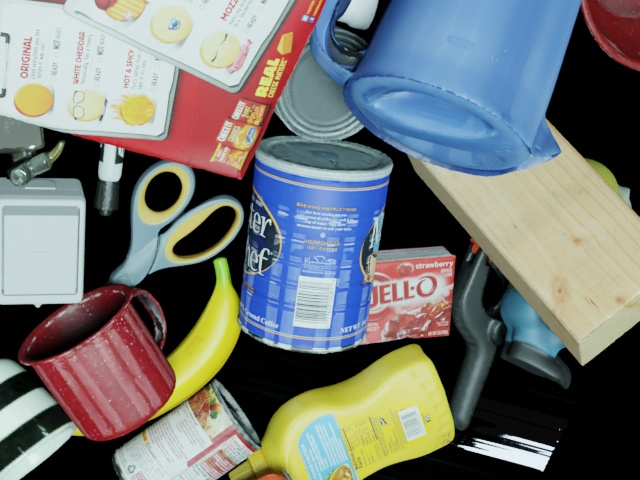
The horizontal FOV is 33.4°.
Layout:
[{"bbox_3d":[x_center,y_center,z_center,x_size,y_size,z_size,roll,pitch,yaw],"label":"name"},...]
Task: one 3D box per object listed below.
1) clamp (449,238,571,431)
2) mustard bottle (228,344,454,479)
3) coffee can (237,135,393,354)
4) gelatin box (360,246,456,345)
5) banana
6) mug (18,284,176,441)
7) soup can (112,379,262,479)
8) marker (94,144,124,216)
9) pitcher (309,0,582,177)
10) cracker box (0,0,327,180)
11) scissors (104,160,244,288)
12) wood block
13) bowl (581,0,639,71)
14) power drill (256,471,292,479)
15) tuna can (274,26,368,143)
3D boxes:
[{"bbox_3d":[0.163,0.076,0.924,0.120,0.039,0.171,-12,112,-23],"label":"clamp"},{"bbox_3d":[0.014,0.166,0.900,0.191,0.058,0.096,-23,121,-7],"label":"mustard bottle"},{"bbox_3d":[-0.005,0.001,0.807,0.102,0.103,0.140,1,109,-17],"label":"coffee can"},{"bbox_3d":[0.065,0.046,0.886,0.089,0.030,0.073,-4,111,-16],"label":"gelatin box"},{"bbox_3d":[-0.129,0.101,0.849,0.198,0.037,0.069,-41,86,-2],"label":"banana"},{"bbox_3d":[-0.153,0.085,0.786,0.093,0.117,0.081,-12,117,35],"label":"mug"},{"bbox_3d":[-0.107,0.169,0.860,0.102,0.068,0.068,-35,116,-1],"label":"soup can"},{"bbox_3d":[-0.151,-0.076,0.782,0.020,0.020,0.121,4,109,-18],"label":"marker"},{"bbox_3d":[0.109,-0.179,0.730,0.149,0.145,0.242,37,70,-45],"label":"pitcher"},{"bbox_3d":[-0.119,-0.146,0.677,0.213,0.072,0.164,14,119,-26],"label":"cracker box"},{"bbox_3d":[-0.154,0.011,0.816,0.201,0.016,0.096,-30,114,-4],"label":"scissors"},{"bbox_3d":[0.159,-0.021,0.788,0.090,0.206,0.090,-38,158,0],"label":"wood block"},{"bbox_3d":[0.262,-0.215,0.833,0.162,0.055,0.162,-6,111,-15],"label":"bowl"},{"bbox_3d":[-0.046,0.273,0.891,0.184,0.057,0.187,-32,143,3],"label":"power drill"},{"bbox_3d":[0.002,-0.119,0.803,0.086,0.034,0.086,-6,111,-15],"label":"tuna can"}]
